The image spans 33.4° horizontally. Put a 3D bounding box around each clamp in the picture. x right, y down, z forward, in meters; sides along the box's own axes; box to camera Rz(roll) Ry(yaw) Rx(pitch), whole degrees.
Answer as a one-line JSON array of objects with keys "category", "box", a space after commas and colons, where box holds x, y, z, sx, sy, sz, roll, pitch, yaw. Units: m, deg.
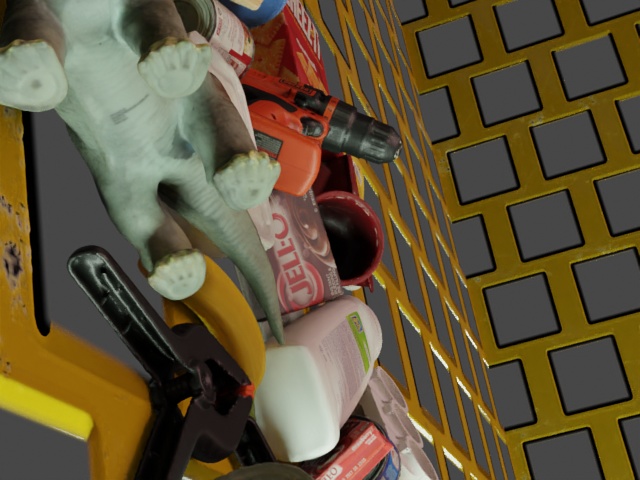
[{"category": "clamp", "box": [-0.093, 0.086, 0.681, 0.209, 0.036, 0.164, 13, 59, -74]}, {"category": "clamp", "box": [-0.025, 0.216, 0.797, 0.171, 0.039, 0.120, 59, 17, -48]}]

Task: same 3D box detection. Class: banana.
[{"category": "banana", "box": [-0.078, 0.055, 0.786, 0.069, 0.037, 0.197, -95, 163, -45]}]

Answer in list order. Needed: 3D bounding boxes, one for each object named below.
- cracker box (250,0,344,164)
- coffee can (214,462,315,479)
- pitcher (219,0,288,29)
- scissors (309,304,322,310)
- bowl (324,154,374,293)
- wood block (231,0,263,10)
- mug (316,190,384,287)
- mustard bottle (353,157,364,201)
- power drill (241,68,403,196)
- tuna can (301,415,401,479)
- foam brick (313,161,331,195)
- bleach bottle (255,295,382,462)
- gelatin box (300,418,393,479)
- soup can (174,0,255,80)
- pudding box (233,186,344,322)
[{"category": "cracker box", "box": [-0.035, -0.186, 1.217, 0.164, 0.072, 0.214, 53, 23, -60]}, {"category": "coffee can", "box": [-0.022, 0.222, 0.654, 0.102, 0.103, 0.140, -86, 157, -58]}, {"category": "pitcher", "box": [-0.084, -0.325, 1.038, 0.145, 0.149, 0.243, 75, 7, -64]}, {"category": "scissors", "box": [-0.013, 0.022, 1.176, 0.096, 0.016, 0.202, 15, 59, -78]}, {"category": "bowl", "box": [0.019, -0.018, 1.169, 0.162, 0.055, 0.162, -10, 90, -86]}, {"category": "wood block", "box": [-0.105, -0.255, 0.823, 0.091, 0.090, 0.205, -65, 162, 7]}, {"category": "mug", "box": [-0.007, 0.001, 1.044, 0.082, 0.117, 0.093, -23, -128, 64]}, {"category": "mustard bottle", "box": [0.022, -0.046, 1.318, 0.191, 0.058, 0.096, -87, 157, -58]}, {"category": "power drill", "box": [-0.020, -0.098, 0.987, 0.187, 0.184, 0.057, -58, 167, -69]}, {"category": "tuna can", "box": [0.027, 0.199, 0.946, 0.086, 0.086, 0.033, -95, 161, -44]}, {"category": "foam brick", "box": [-0.029, -0.065, 1.086, 0.051, 0.053, 0.078, -69, 162, -5]}, {"category": "bleach bottle", "box": [0.011, 0.111, 0.964, 0.250, 0.068, 0.102, -24, 100, -71]}, {"category": "gelatin box", "box": [0.017, 0.183, 0.881, 0.030, 0.073, 0.089, 48, -11, -1]}, {"category": "soup can", "box": [-0.103, -0.172, 0.907, 0.102, 0.068, 0.068, 17, 57, -75]}, {"category": "pudding box", "box": [-0.035, 0.009, 0.948, 0.089, 0.039, 0.113, -16, 87, -45]}]
